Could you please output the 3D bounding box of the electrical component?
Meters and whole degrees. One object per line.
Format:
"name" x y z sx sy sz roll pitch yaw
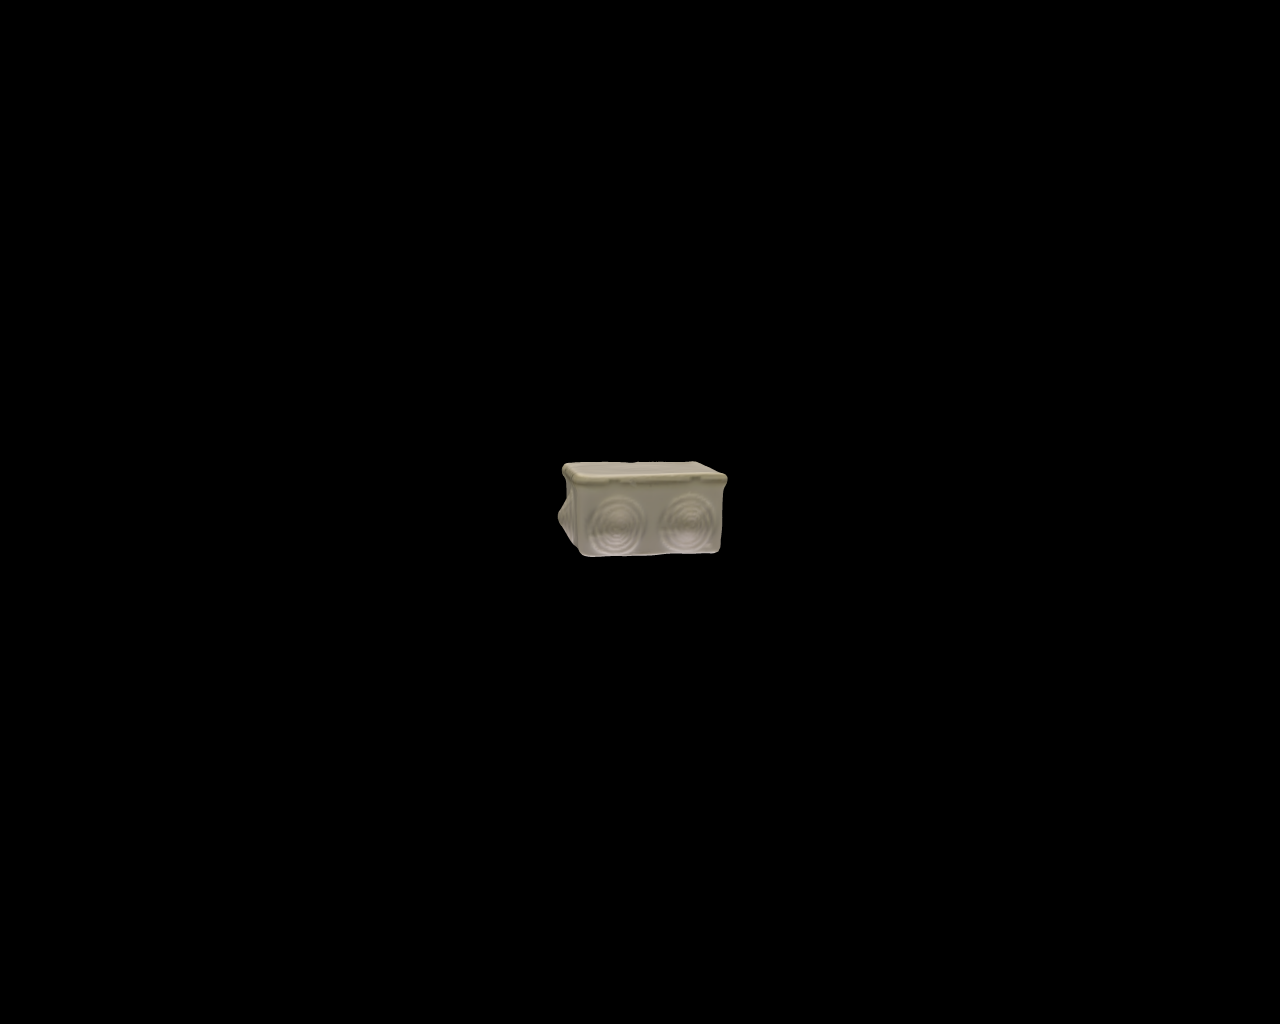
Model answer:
"electrical component" 0.001 -0.003 0.650 0.100 0.048 0.100 -1 8 -9
